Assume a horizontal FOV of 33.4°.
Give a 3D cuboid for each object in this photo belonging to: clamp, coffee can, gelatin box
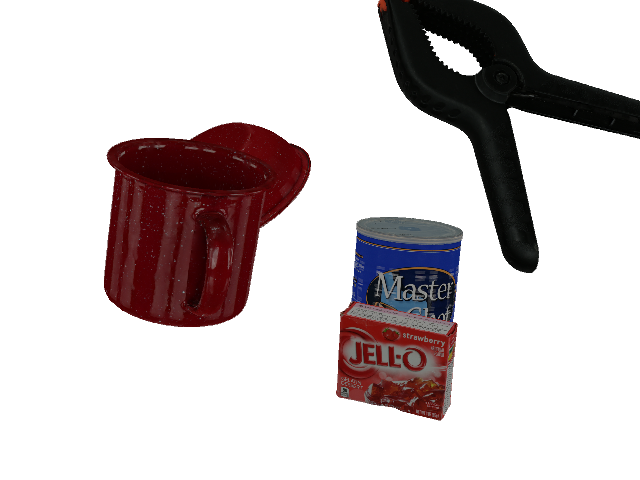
[{"bbox_3d":[0.110,-0.087,0.688,0.210,0.164,0.036,39,-28,7],"label":"clamp"},{"bbox_3d":[0.081,0.055,1.036,0.103,0.140,0.103,4,11,-1],"label":"coffee can"},{"bbox_3d":[0.058,0.093,0.823,0.089,0.073,0.030,11,23,20],"label":"gelatin box"}]

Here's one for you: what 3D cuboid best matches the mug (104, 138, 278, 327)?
[{"bbox_3d":[-0.070,0.000,0.579,0.093,0.081,0.117,1,22,-26],"label":"mug"}]

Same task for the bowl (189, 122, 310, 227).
[{"bbox_3d":[-0.093,-0.061,0.987,0.162,0.055,0.162,-21,32,13],"label":"bowl"}]
